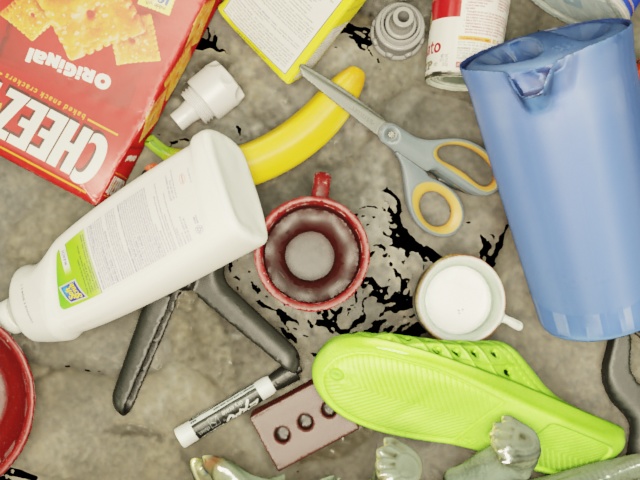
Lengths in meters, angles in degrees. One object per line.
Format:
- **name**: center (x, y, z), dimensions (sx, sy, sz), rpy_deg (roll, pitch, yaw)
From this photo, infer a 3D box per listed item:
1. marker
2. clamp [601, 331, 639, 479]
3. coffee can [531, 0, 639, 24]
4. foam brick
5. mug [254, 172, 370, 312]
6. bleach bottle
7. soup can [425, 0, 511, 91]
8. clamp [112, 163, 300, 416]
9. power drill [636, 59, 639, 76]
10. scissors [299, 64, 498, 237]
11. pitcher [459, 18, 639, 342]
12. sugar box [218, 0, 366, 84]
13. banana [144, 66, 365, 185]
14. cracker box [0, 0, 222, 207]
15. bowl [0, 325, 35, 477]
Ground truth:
- **marker**: center (-0.069, 0.140, 0.916), dimensions (0.121, 0.020, 0.020), rpy_deg (-31, 88, -3)
- **clamp**: center (0.283, 0.145, 0.912), dimensions (0.120, 0.039, 0.171), rpy_deg (-29, 83, -7)
- **coffee can**: center (0.245, -0.260, 0.901), dimensions (0.103, 0.103, 0.140), rpy_deg (30, 86, 1)
- **foam brick**: center (-0.013, 0.151, 0.900), dimensions (0.078, 0.051, 0.053), rpy_deg (-29, 88, -3)
- **mug**: center (-0.006, 0.001, 0.893), dimensions (0.093, 0.081, 0.117), rpy_deg (5, 87, -1)
- **bleach bottle**: center (-0.168, 0.010, 0.873), dimensions (0.251, 0.068, 0.102), rpy_deg (-26, 68, 20)
- **soup can**: center (0.128, -0.183, 0.912), dimensions (0.068, 0.068, 0.102), rpy_deg (6, 87, -1)
- **clamp**: center (-0.107, 0.036, 0.909), dimensions (0.164, 0.036, 0.210), rpy_deg (-8, 85, 7)
- **power drill**: center (0.342, -0.080, 0.898), dimensions (0.184, 0.057, 0.187), rpy_deg (-22, 100, -4)
- **scissors**: center (0.059, -0.069, 0.911), dimensions (0.201, 0.016, 0.096), rpy_deg (20, 94, -12)
- **pitcher**: center (0.208, -0.051, 0.861), dimensions (0.149, 0.145, 0.243), rpy_deg (-23, 108, -20)
- **sugar box**: center (-0.003, -0.221, 0.872), dimensions (0.093, 0.048, 0.176), rpy_deg (47, 127, 3)
- **banana**: center (-0.045, -0.086, 0.910), dimensions (0.197, 0.037, 0.069), rpy_deg (-21, 119, -10)
- **cracker box**: center (-0.204, -0.157, 0.904), dimensions (0.164, 0.072, 0.213), rpy_deg (28, 87, 1)
- **bowl**: center (-0.313, 0.133, 0.894), dimensions (0.162, 0.055, 0.162), rpy_deg (0, 87, -1)
